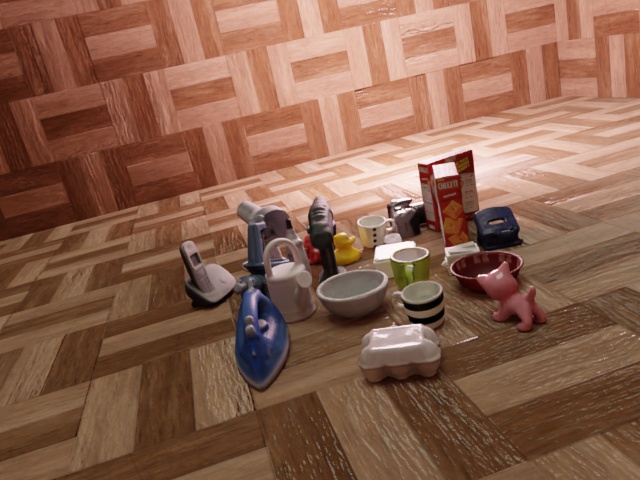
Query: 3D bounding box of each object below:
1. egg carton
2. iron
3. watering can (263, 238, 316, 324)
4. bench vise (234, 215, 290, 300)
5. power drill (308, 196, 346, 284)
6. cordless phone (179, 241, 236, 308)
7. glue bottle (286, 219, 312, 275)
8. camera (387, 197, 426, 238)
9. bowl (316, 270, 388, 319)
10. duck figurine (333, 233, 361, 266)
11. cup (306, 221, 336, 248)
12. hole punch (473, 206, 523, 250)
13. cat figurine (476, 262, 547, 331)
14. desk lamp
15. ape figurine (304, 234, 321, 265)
[{"bbox_3d":[0.145,0.206,1.045,0.150,0.069,0.107,-9,18,10],"label":"egg carton"},{"bbox_3d":[-0.132,0.185,1.183,0.118,0.141,0.258,-13,18,-1],"label":"iron"},{"bbox_3d":[-0.072,0.089,1.346,0.172,0.194,0.101,1,23,37],"label":"watering can"},{"bbox_3d":[-0.148,0.057,1.453,0.121,0.220,0.207,-9,18,11],"label":"bench vise"},{"bbox_3d":[0.014,0.005,1.519,0.075,0.209,0.229,-11,18,4],"label":"power drill"},{"bbox_3d":[-0.312,0.078,1.559,0.094,0.185,0.148,-5,19,23],"label":"cordless phone"},{"bbox_3d":[-0.069,0.023,1.579,0.037,0.173,0.077,-24,21,-31],"label":"glue bottle"},{"bbox_3d":[0.284,-0.082,1.777,0.137,0.101,0.143,-13,18,-2],"label":"camera"},{"bbox_3d":[0.079,0.132,1.307,0.167,0.075,0.167,-11,18,4],"label":"bowl"},{"bbox_3d":[0.060,0.023,1.636,0.105,0.086,0.077,-17,18,-12],"label":"duck figurine"},{"bbox_3d":[0.011,-0.008,1.750,0.091,0.095,0.117,-13,18,0],"label":"cup"},{"bbox_3d":[0.470,-0.034,1.518,0.108,0.091,0.101,-12,18,4],"label":"hole punch"},{"bbox_3d":[0.373,0.103,1.123,0.067,0.118,0.127,-22,20,-27],"label":"cat figurine"},{"bbox_3d":[-0.169,-0.007,1.676,0.118,0.214,0.202,-24,21,-32],"label":"desk lamp"},{"bbox_3d":[-0.022,0.025,1.676,0.076,0.092,0.077,-19,19,-20],"label":"ape figurine"}]
